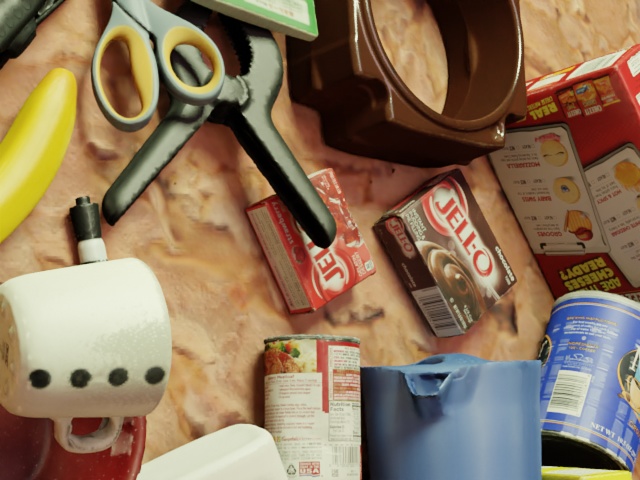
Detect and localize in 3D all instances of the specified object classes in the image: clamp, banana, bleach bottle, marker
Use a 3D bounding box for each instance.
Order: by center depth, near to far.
[{"bbox_3d":[-0.199,-0.027,0.615,0.197,0.037,0.069,-47,137,-40],"label":"banana"},{"bbox_3d":[-0.185,-0.130,0.636,0.039,0.120,0.171,39,78,-5],"label":"clamp"},{"bbox_3d":[-0.140,0.032,0.674,0.020,0.020,0.121,-8,86,-41],"label":"marker"},{"bbox_3d":[-0.040,0.251,0.680,0.102,0.068,0.251,-21,99,-24],"label":"bleach bottle"},{"bbox_3d":[-0.060,-0.091,0.744,0.164,0.036,0.210,14,66,-23],"label":"clamp"}]

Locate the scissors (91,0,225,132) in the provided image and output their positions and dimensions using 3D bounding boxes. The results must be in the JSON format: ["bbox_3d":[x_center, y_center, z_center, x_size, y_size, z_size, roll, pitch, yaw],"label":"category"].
[{"bbox_3d":[-0.114,-0.167,0.714,0.096,0.016,0.202,1,74,-13],"label":"scissors"}]

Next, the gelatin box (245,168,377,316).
[{"bbox_3d":[-0.005,0.001,0.787,0.073,0.030,0.089,-30,99,-40],"label":"gelatin box"}]

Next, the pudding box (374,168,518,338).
[{"bbox_3d":[0.104,0.010,0.872,0.089,0.039,0.113,-37,105,-40],"label":"pudding box"}]

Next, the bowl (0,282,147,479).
[{"bbox_3d":[-0.180,0.106,0.598,0.161,0.055,0.162,10,74,-38],"label":"bowl"}]

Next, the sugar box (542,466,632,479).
[{"bbox_3d":[0.180,0.218,0.801,0.048,0.176,0.093,-3,81,-11],"label":"sugar box"}]

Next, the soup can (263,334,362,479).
[{"bbox_3d":[-0.005,0.119,0.736,0.068,0.069,0.102,9,75,-39],"label":"soup can"}]

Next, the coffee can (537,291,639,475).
[{"bbox_3d":[0.230,0.129,0.910,0.102,0.103,0.140,41,57,-26],"label":"coffee can"}]

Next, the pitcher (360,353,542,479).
[{"bbox_3d":[0.103,0.205,0.780,0.149,0.145,0.243,1,83,-28],"label":"pitcher"}]

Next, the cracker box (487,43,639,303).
[{"bbox_3d":[0.247,-0.048,0.924,0.072,0.164,0.213,-37,104,-37],"label":"cracker box"}]
